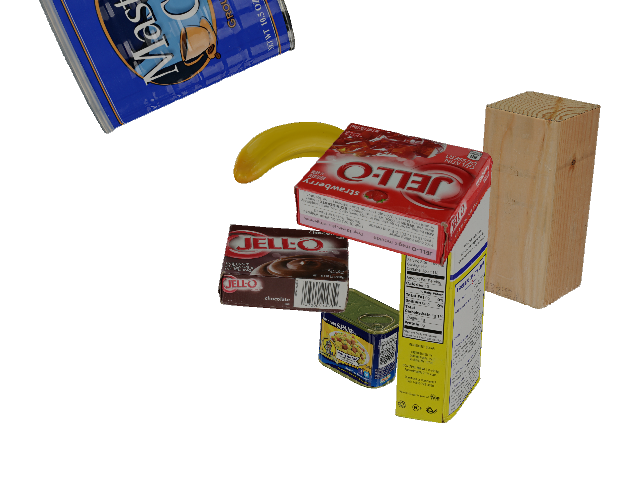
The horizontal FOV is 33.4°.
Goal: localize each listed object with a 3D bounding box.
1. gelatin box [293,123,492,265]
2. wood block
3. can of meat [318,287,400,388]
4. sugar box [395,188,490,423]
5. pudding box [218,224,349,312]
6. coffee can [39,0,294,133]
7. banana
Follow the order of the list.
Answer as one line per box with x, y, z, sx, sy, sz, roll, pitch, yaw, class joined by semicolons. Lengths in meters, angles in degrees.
0.041;-0.029;0.588;0.089;0.030;0.073;15;41;22;gelatin box
0.230;-0.045;1.144;0.090;0.206;0.090;19;28;38;wood block
0.045;0.115;1.246;0.102;0.084;0.057;25;34;36;can of meat
0.090;0.034;0.778;0.048;0.176;0.093;6;17;23;sugar box
-0.031;0.024;0.957;0.113;0.039;0.090;6;29;-2;pudding box
-0.101;-0.146;0.710;0.140;0.103;0.103;-25;2;-5;coffee can
-0.022;-0.095;1.121;0.197;0.037;0.070;-7;49;-42;banana
